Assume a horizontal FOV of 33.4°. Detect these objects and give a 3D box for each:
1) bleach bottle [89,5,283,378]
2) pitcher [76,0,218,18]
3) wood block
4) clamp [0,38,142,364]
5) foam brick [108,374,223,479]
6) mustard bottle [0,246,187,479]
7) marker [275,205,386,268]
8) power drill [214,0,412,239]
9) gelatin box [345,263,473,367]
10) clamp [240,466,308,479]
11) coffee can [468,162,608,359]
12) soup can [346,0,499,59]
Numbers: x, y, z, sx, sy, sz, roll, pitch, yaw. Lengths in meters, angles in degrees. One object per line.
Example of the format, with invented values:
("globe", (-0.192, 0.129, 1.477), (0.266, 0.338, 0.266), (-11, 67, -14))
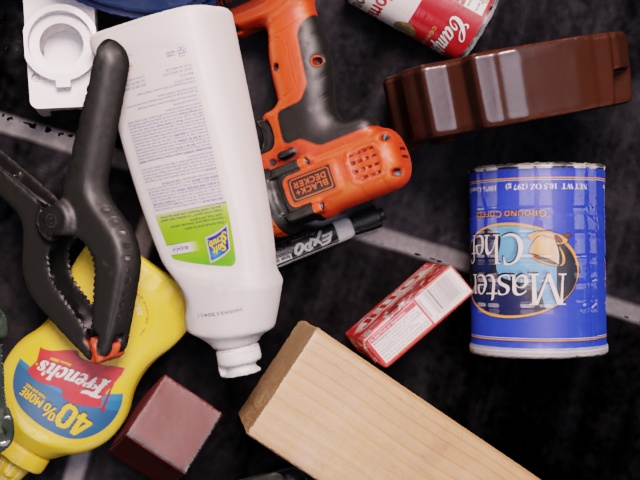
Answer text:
("bleach bottle", (-0.086, -0.029, 0.743), (0.103, 0.068, 0.251), (-9, 93, 29))
("pitcher", (-0.104, -0.284, 0.737), (0.149, 0.145, 0.243), (27, 64, -48))
("wood block", (0.051, 0.155, 0.794), (0.206, 0.091, 0.090), (34, 85, -6))
("clamp", (-0.182, -0.017, 0.736), (0.165, 0.036, 0.210), (-11, 90, 29))
("foam brick", (-0.112, 0.139, 0.772), (0.053, 0.078, 0.051), (35, 63, -6))
("mustard bottle", (-0.176, 0.096, 0.777), (0.096, 0.058, 0.191), (35, 85, -7))
("marker", (-0.005, 0.001, 0.823), (0.121, 0.020, 0.020), (-22, 93, -8))
("power drill", (-0.042, -0.095, 0.782), (0.185, 0.057, 0.187), (-20, 87, 18))
("gelatin box", (0.065, 0.055, 0.806), (0.089, 0.073, 0.030), (-40, 95, -6))
("clamp", (-0.090, 0.192, 0.763), (0.171, 0.120, 0.039), (-15, 74, -5))
("coffee can", (0.164, 0.015, 0.806), (0.102, 0.103, 0.140), (0, 89, -9))
("soup can", (0.078, -0.188, 0.812), (0.102, 0.068, 0.068), (28, 86, -7))
